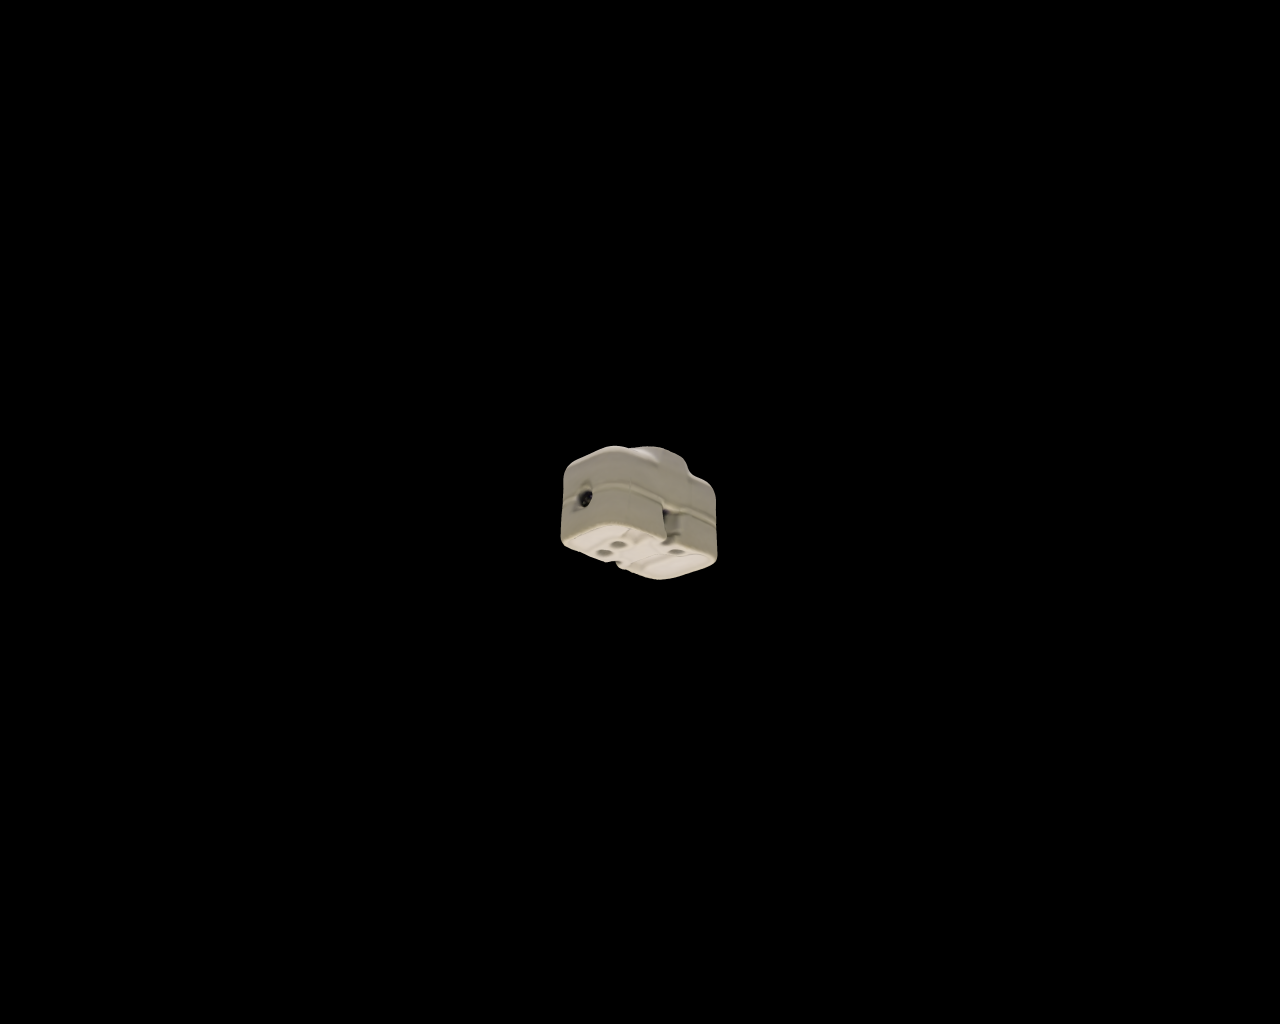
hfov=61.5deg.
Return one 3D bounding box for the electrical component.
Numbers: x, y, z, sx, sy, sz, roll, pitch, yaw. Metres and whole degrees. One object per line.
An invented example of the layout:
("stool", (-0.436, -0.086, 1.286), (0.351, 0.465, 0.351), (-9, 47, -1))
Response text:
("electrical component", (0.001, -0.003, 0.650), (0.053, 0.059, 0.095), (-22, -31, 40))
